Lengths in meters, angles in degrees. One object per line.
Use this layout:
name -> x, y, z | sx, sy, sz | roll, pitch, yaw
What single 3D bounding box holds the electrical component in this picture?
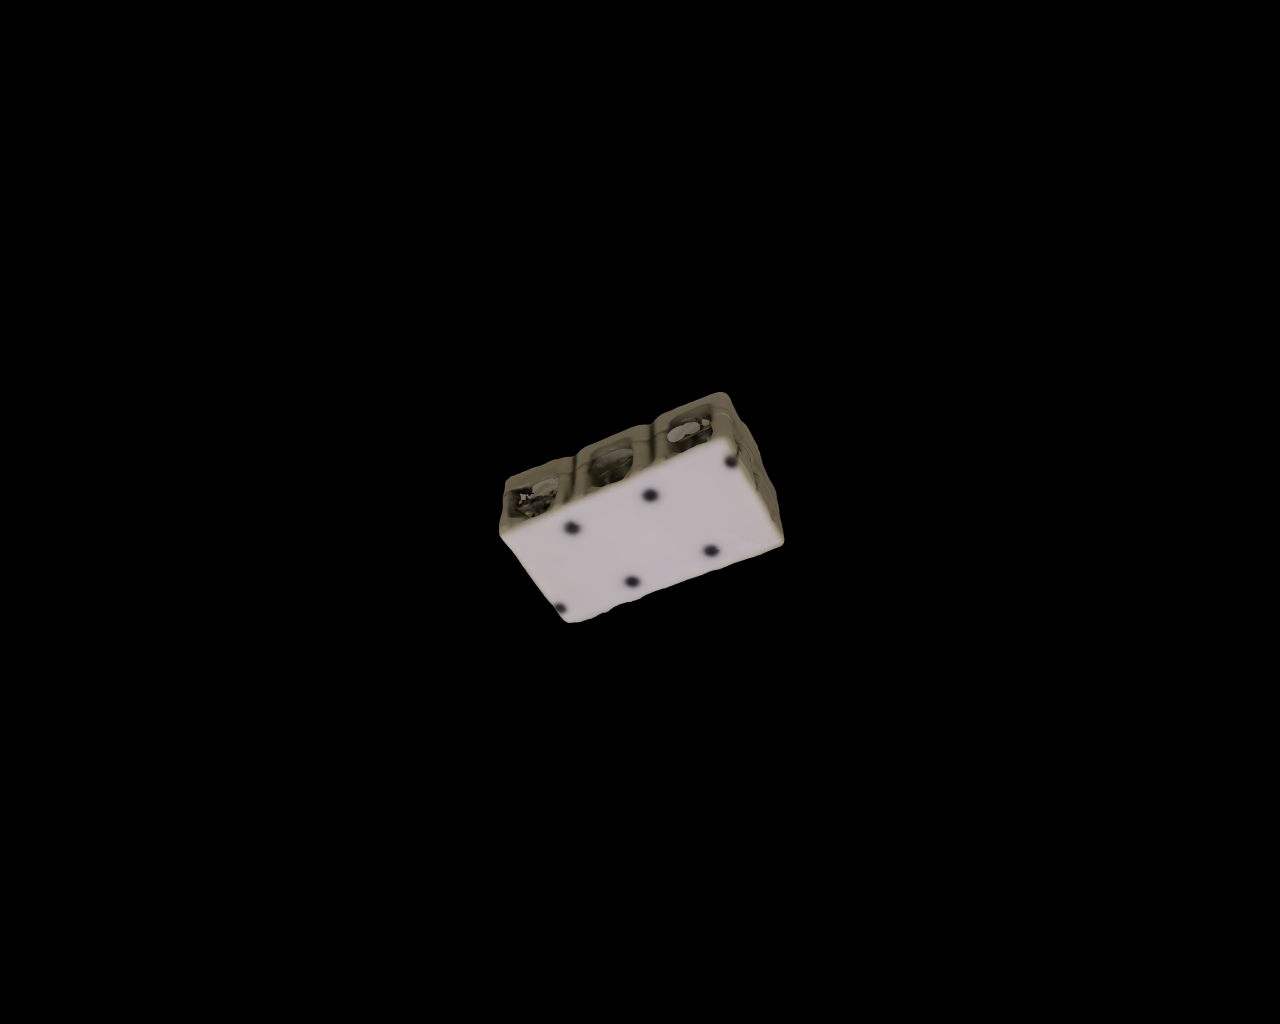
electrical component -> 0.001, -0.003, 0.650 | 0.150, 0.089, 0.062 | -21, 34, 15
